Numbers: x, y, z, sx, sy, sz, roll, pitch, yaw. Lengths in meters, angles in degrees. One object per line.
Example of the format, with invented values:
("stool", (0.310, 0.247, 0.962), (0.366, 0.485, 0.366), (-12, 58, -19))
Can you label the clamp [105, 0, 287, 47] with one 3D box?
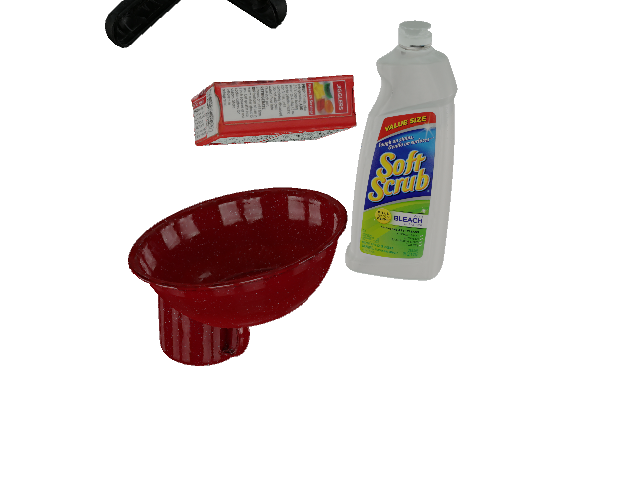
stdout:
("clamp", (-0.077, -0.191, 0.755), (0.120, 0.039, 0.171), (3, 45, 4))

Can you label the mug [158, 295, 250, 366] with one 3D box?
("mug", (-0.108, 0.072, 1.029), (0.093, 0.081, 0.117), (-22, 36, -39))

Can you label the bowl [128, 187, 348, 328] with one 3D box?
("bowl", (-0.055, 0.018, 0.781), (0.162, 0.055, 0.162), (-10, 25, 4))

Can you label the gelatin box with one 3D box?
("gelatin box", (-0.028, -0.070, 0.575), (0.073, 0.030, 0.089), (-5, 3, -14))

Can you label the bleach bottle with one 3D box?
("bleach bottle", (0.078, -0.087, 1.032), (0.103, 0.251, 0.068), (8, 28, 14))
